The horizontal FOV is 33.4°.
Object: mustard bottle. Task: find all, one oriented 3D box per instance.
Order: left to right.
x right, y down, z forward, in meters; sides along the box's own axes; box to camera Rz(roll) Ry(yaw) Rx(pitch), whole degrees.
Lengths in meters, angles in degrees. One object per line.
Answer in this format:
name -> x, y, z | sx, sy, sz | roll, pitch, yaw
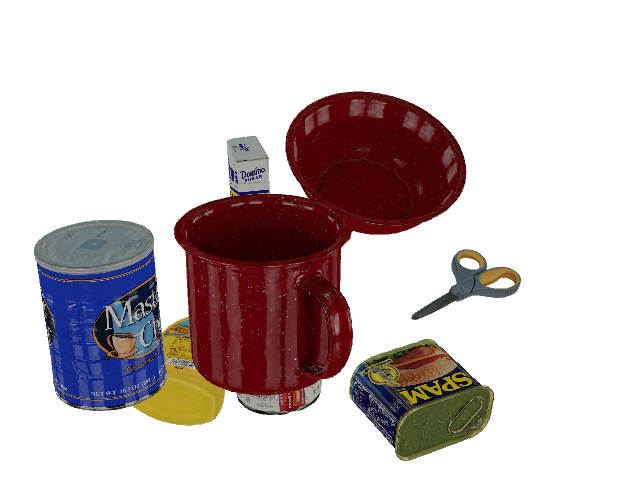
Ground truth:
mustard bottle -> -0.135, 0.127, 1.169 | 0.096, 0.058, 0.191 | 8, 24, 8

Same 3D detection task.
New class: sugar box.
sugar box -> -0.087, -0.033, 1.331 | 0.048, 0.176, 0.093 | -9, 24, -10

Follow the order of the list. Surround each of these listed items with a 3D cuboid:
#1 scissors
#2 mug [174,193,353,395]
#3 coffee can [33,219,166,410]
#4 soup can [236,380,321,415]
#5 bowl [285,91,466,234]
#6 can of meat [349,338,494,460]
scissors -> 0.158, 0.050, 1.286 | 0.201, 0.016, 0.096 | -9, 39, -37
mug -> -0.023, 0.033, 0.565 | 0.093, 0.081, 0.117 | -19, 31, -36
coffee can -> -0.194, 0.065, 0.952 | 0.103, 0.140, 0.103 | -2, 24, 0
soup can -> -0.034, 0.071, 0.803 | 0.068, 0.102, 0.068 | -3, 24, 1
bowl -> 0.045, -0.058, 0.949 | 0.162, 0.162, 0.055 | 0, -40, -13
can of meat -> 0.088, 0.138, 0.951 | 0.101, 0.057, 0.084 | -14, 35, -27
